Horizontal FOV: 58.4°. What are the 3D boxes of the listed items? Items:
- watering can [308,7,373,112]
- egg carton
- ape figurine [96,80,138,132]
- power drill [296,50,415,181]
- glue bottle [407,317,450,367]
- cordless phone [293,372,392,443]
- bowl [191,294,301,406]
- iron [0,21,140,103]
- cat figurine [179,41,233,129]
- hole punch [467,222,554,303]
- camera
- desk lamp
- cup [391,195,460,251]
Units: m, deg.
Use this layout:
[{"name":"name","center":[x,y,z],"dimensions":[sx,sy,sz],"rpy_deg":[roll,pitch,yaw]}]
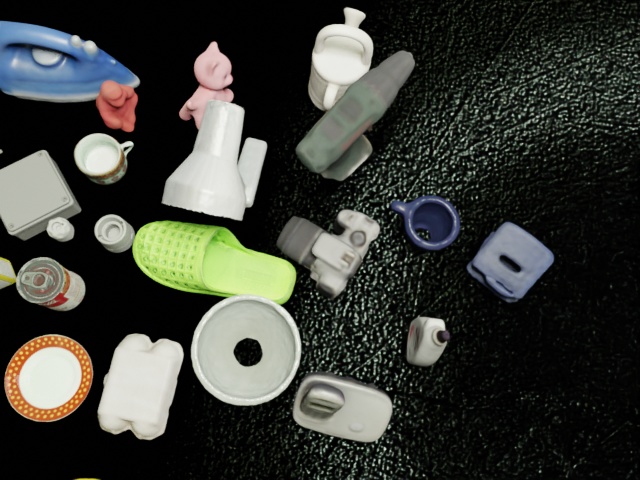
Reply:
[{"name":"watering can","center":[0.035,-0.309,0.972],"dimensions":[0.101,0.194,0.173],"rpy_deg":[-6,76,-6]},{"name":"egg carton","center":[-0.273,0.222,0.874],"dimensions":[0.107,0.069,0.150],"rpy_deg":[11,75,-2]},{"name":"ape figurine","center":[-0.347,-0.236,0.972],"dimensions":[0.076,0.092,0.078],"rpy_deg":[39,76,6]},{"name":"power drill","center":[0.052,-0.185,0.934],"dimensions":[0.075,0.208,0.230],"rpy_deg":[43,76,7]},{"name":"glue bottle","center":[0.170,0.152,0.877],"dimensions":[0.037,0.173,0.078],"rpy_deg":[6,75,-3]},{"name":"cordless phone","center":[0.037,0.245,0.836],"dimensions":[0.147,0.185,0.094],"rpy_deg":[12,75,-2]},{"name":"bowl","center":[-0.114,0.173,0.898],"dimensions":[0.167,0.074,0.167],"rpy_deg":[1,76,-5]},{"name":"iron","center":[-0.446,-0.313,0.957],"dimensions":[0.258,0.141,0.119],"rpy_deg":[5,75,-4]},{"name":"cat figurine","center":[-0.193,-0.267,0.980],"dimensions":[0.067,0.117,0.128],"rpy_deg":[29,75,3]},{"name":"hole punch","center":[0.319,0.040,0.962],"dimensions":[0.108,0.091,0.101],"rpy_deg":[38,76,5]},{"name":"camera","center":[0.009,0.003,0.938],"dimensions":[0.137,0.101,0.143],"rpy_deg":[31,75,3]},{"name":"desk lamp","center":[-0.158,-0.111,0.894],"dimensions":[0.118,0.213,0.203],"rpy_deg":[12,75,-1]},{"name":"cup","center":[0.166,-0.024,0.962],"dimensions":[0.117,0.095,0.092],"rpy_deg":[26,75,2]}]
